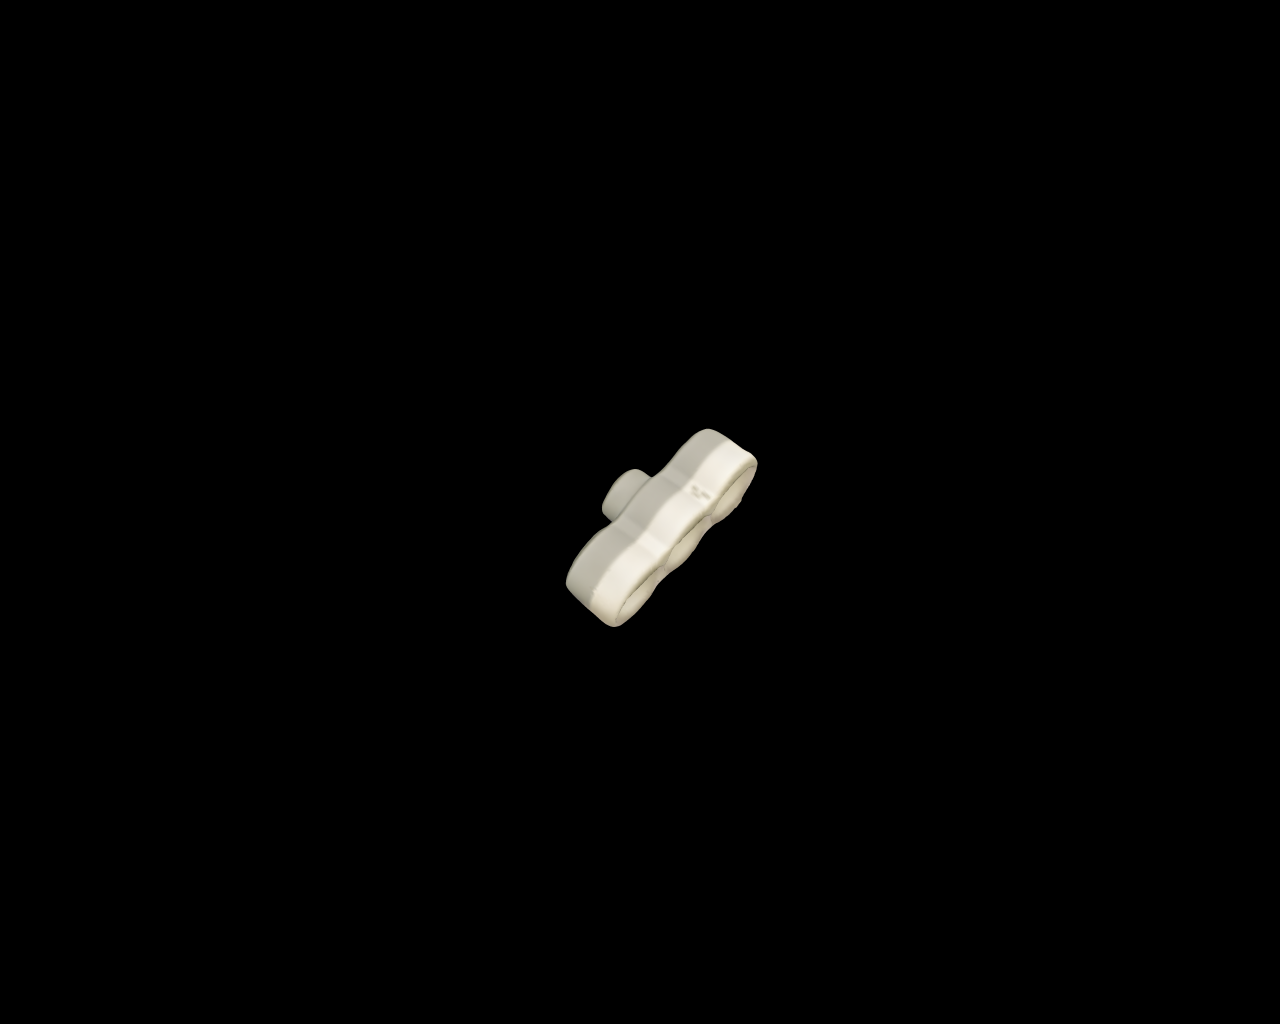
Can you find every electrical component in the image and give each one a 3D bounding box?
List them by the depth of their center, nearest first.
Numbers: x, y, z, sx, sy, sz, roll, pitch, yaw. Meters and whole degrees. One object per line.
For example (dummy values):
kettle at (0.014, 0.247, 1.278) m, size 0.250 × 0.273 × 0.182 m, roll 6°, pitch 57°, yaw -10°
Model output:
electrical component at (0.001, -0.003, 0.650) m, size 0.074 × 0.138 × 0.052 m, roll 38°, pitch -19°, yaw 16°
